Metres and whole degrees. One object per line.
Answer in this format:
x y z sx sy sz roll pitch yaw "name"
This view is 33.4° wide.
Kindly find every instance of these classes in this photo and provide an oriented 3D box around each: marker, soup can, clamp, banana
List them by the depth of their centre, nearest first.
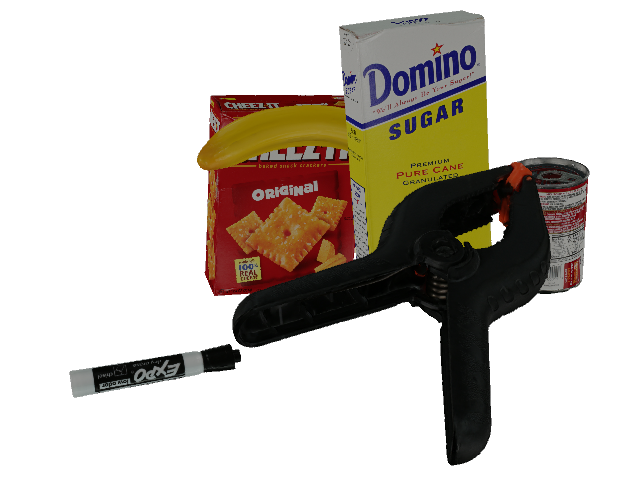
0.059 0.024 0.477 0.120 0.039 0.171 38 56 24 "clamp"
-0.116 0.092 0.758 0.121 0.020 0.020 -8 2 -14 "marker"
0.196 -0.013 0.924 0.068 0.102 0.068 -3 24 1 "soup can"
-0.018 -0.093 0.965 0.197 0.069 0.037 -1 -42 -20 "banana"

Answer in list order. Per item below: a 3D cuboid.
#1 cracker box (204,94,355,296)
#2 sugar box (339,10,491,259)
-0.041 -0.049 1.181 0.164 0.214 0.072 -2 24 -16 "cracker box"
0.067 -0.064 0.736 0.093 0.176 0.048 -11 22 -14 "sugar box"
